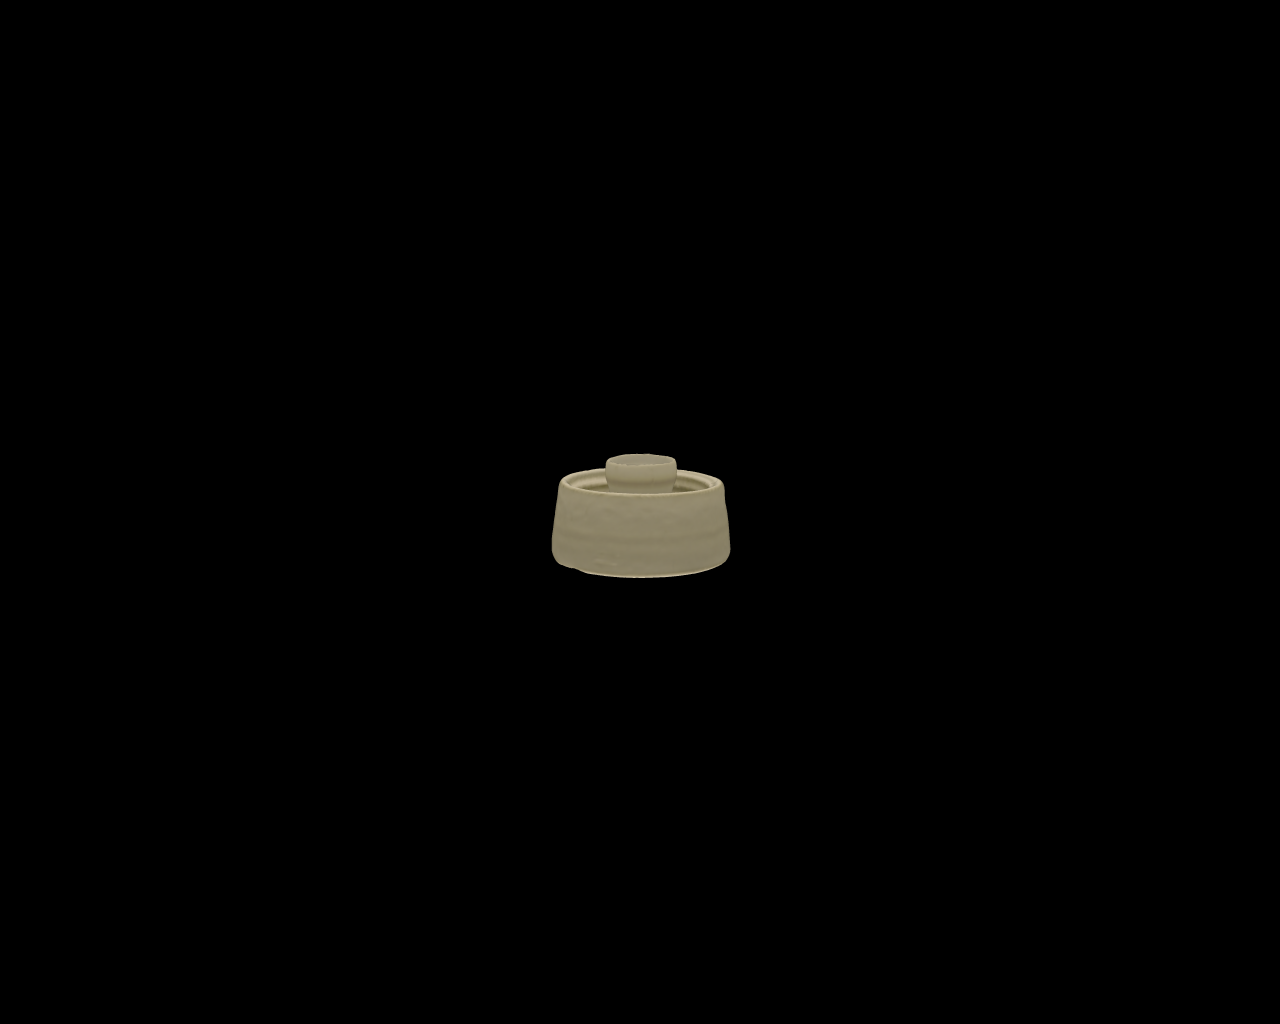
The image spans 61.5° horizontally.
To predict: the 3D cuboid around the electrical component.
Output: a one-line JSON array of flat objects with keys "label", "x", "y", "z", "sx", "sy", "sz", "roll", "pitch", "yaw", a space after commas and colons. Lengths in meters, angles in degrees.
[{"label": "electrical component", "x": 0.001, "y": -0.003, "z": 0.650, "sx": 0.108, "sy": 0.060, "sz": 0.108, "roll": 0, "pitch": 11, "yaw": 0}]
